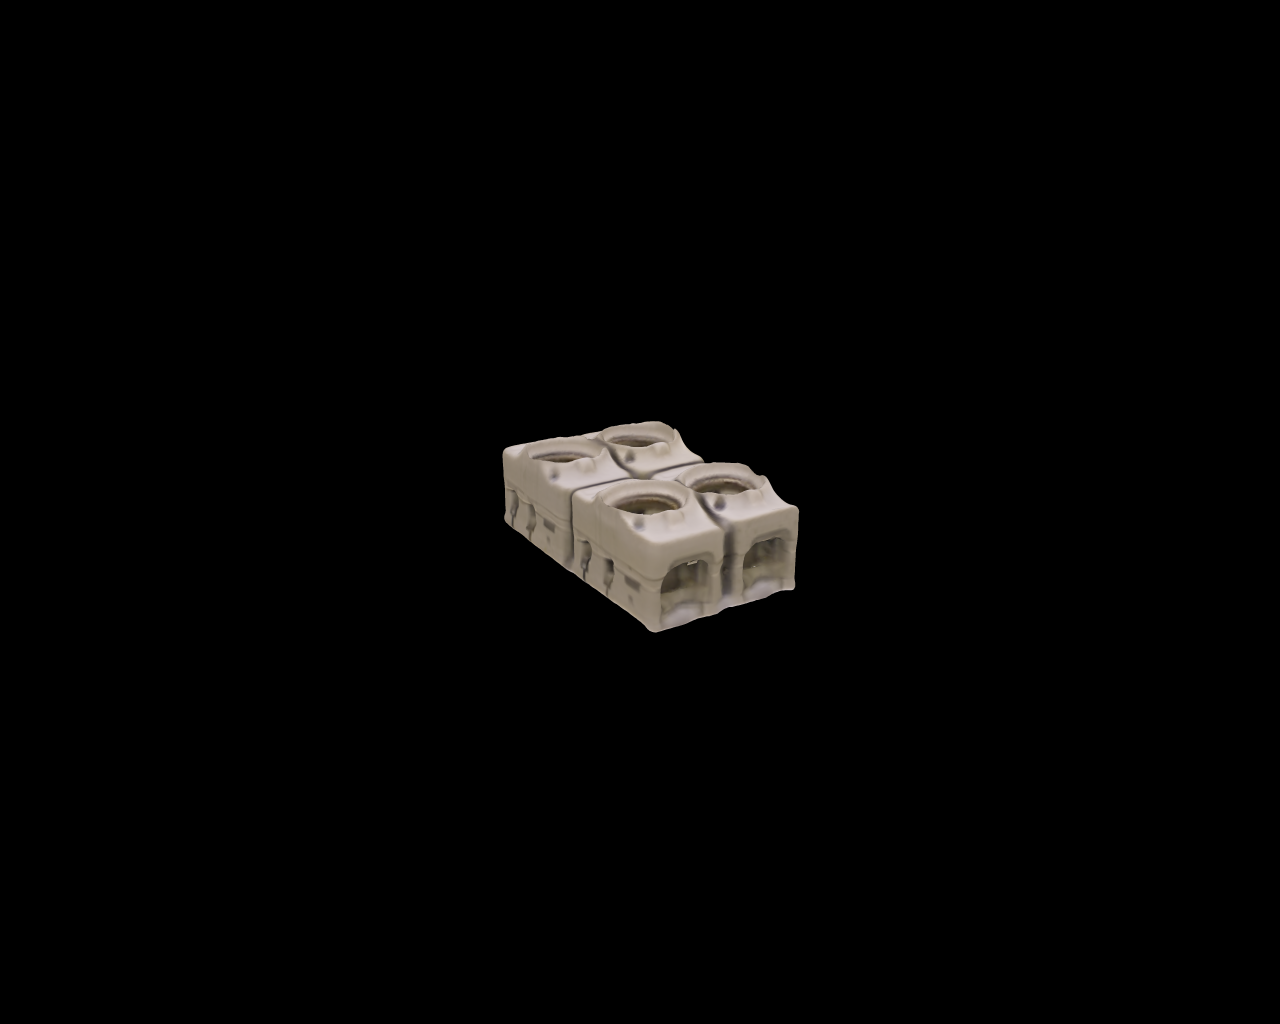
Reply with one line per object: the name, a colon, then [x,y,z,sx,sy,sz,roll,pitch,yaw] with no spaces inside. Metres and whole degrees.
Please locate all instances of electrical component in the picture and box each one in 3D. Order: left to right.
electrical component: [0.001,-0.003,0.650,0.105,0.060,0.186,-13,26,-29]
